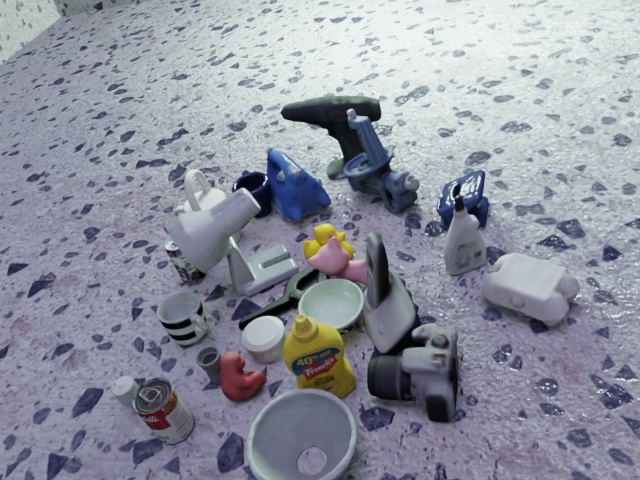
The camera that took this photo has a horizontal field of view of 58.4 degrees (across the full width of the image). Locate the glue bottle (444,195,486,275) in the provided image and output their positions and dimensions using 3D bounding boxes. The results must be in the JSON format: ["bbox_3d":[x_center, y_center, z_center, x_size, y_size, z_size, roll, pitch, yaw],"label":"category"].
[{"bbox_3d":[0.261,-0.013,1.047,0.078,0.173,0.037,-19,40,-2],"label":"glue bottle"}]

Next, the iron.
[{"bbox_3d":[-0.081,-0.154,1.351,0.119,0.142,0.257,-29,42,-13],"label":"iron"}]

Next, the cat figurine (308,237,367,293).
[{"bbox_3d":[0.048,0.046,1.099,0.127,0.118,0.067,0,43,19],"label":"cat figurine"}]

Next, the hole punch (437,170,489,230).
[{"bbox_3d":[0.293,-0.085,1.181,0.100,0.091,0.109,1,44,21],"label":"hole punch"}]

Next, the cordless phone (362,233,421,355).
[{"bbox_3d":[0.111,0.090,0.975,0.094,0.185,0.147,-21,40,-4],"label":"cordless phone"}]

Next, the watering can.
[{"bbox_3d":[-0.245,-0.073,1.277,0.173,0.194,0.100,-19,40,-2],"label":"watering can"}]

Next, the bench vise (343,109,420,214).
[{"bbox_3d":[0.133,-0.179,1.243,0.206,0.220,0.122,13,49,31],"label":"bench vise"}]

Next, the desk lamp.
[{"bbox_3d":[-0.174,0.007,1.147,0.203,0.214,0.117,-25,41,-9],"label":"desk lamp"}]

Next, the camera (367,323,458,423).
[{"bbox_3d":[0.147,0.199,0.905,0.136,0.101,0.143,-2,43,18],"label":"camera"}]

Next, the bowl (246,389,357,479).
[{"bbox_3d":[-0.021,0.312,0.857,0.167,0.075,0.167,-10,41,9],"label":"bowl"}]

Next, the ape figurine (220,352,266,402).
[{"bbox_3d":[-0.142,0.227,0.982,0.076,0.092,0.077,-37,44,-22],"label":"ape figurine"}]

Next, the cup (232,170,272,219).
[{"bbox_3d":[-0.156,-0.106,1.360,0.092,0.095,0.117,-23,41,-7],"label":"cup"}]

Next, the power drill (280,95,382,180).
[{"bbox_3d":[0.040,-0.252,1.367,0.229,0.209,0.075,-13,41,5],"label":"power drill"}]

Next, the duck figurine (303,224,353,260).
[{"bbox_3d":[0.011,0.004,1.184,0.104,0.086,0.077,1,44,20],"label":"duck figurine"}]

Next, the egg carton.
[{"bbox_3d":[0.359,0.084,0.984,0.149,0.069,0.107,19,52,35],"label":"egg carton"}]
